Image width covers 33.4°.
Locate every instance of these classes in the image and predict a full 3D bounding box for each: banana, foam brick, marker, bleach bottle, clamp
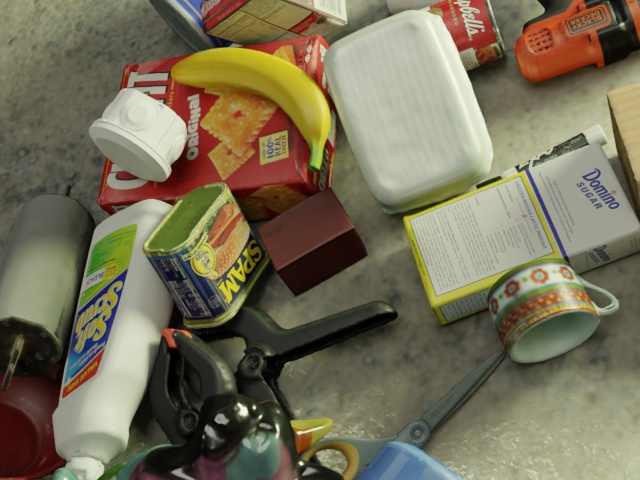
[{"bbox_3d":[-0.054,-0.134,0.948,0.198,0.037,0.069,35,78,33],"label":"banana"},{"bbox_3d":[-0.006,0.001,0.937,0.078,0.051,0.053,-29,56,4],"label":"foam brick"},{"bbox_3d":[0.187,-0.063,0.915,0.121,0.020,0.020,-27,57,7],"label":"marker"},{"bbox_3d":[-0.174,0.091,0.919,0.103,0.068,0.250,-23,47,36],"label":"bleach bottle"},{"bbox_3d":[-0.048,0.118,0.900,0.210,0.036,0.164,7,73,28],"label":"clamp"},{"bbox_3d":[-0.087,0.151,0.872,0.120,0.039,0.171,-15,77,17],"label":"clamp"}]

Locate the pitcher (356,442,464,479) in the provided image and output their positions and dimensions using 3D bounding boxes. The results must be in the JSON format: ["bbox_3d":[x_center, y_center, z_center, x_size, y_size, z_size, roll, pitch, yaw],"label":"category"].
[{"bbox_3d":[0.030,0.271,0.739,0.242,0.149,0.145,-51,16,-13],"label":"pitcher"}]

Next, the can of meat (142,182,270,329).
[{"bbox_3d":[-0.098,0.012,0.925,0.058,0.084,0.102,-6,35,34],"label":"can of meat"}]

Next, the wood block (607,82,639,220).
[{"bbox_3d":[0.339,-0.088,0.826,0.206,0.090,0.090,-16,59,13],"label":"wood block"}]

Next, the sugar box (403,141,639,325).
[{"bbox_3d":[0.164,-0.005,0.878,0.176,0.048,0.093,-20,58,7],"label":"sugar box"}]

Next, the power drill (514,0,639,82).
[{"bbox_3d":[0.248,-0.245,0.964,0.184,0.057,0.187,-19,58,12],"label":"power drill"}]

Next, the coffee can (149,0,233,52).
[{"bbox_3d":[-0.093,-0.265,1.082,0.140,0.102,0.103,-45,57,-6],"label":"coffee can"}]

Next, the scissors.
[{"bbox_3d":[0.055,0.147,0.837,0.096,0.016,0.201,33,78,2],"label":"scissors"}]

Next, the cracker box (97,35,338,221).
[{"bbox_3d":[-0.093,-0.100,1.013,0.214,0.072,0.164,-5,62,20],"label":"cracker box"}]

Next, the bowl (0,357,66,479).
[{"bbox_3d":[-0.283,0.159,0.931,0.162,0.055,0.162,16,39,-13],"label":"bowl"}]

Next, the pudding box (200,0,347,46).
[{"bbox_3d":[-0.043,-0.216,1.014,0.090,0.113,0.039,-22,66,42],"label":"pudding box"}]

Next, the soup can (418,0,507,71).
[{"bbox_3d":[0.112,-0.183,0.979,0.102,0.068,0.068,-18,58,13],"label":"soup can"}]
